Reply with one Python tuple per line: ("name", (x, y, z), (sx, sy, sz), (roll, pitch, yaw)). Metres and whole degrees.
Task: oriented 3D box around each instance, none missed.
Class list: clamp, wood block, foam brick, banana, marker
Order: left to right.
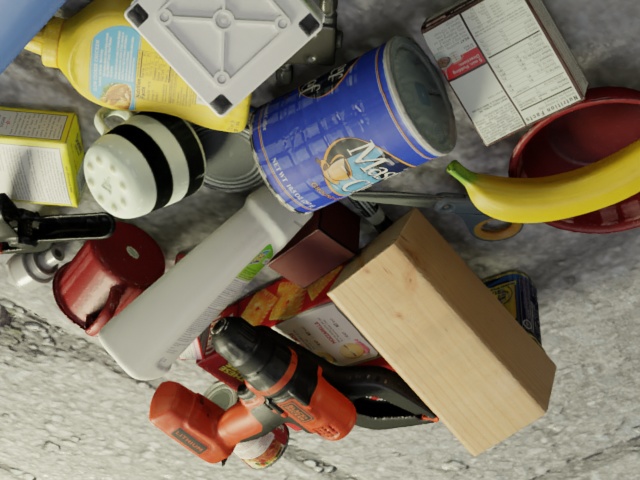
("clamp", (-0.273, -0.010, 1.024), (0.120, 0.039, 0.172), (15, 165, -26))
("foam brick", (-0.007, 0.001, 1.028), (0.051, 0.053, 0.078), (34, 131, -28))
("clamp", (0.018, 0.163, 1.109), (0.210, 0.036, 0.165), (14, 140, -1))
("marker", (0.038, -0.039, 1.003), (0.020, 0.020, 0.121), (-21, 132, 27))
("wood block", (0.116, 0.085, 0.990), (0.090, 0.090, 0.206), (-39, 97, 29))
("banana", (0.208, -0.049, 0.876), (0.198, 0.037, 0.069), (-10, 137, 17))

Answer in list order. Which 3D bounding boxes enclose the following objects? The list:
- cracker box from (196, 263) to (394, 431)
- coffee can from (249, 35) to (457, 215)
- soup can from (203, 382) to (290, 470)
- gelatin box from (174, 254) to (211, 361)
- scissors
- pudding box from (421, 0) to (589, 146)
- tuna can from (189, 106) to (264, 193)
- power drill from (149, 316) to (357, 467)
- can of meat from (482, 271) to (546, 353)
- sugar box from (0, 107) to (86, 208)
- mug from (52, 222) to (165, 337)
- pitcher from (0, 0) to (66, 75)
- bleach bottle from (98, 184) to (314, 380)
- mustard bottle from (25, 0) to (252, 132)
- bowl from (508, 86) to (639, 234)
("cracker box", (0.002, 0.109, 1.136), (0.214, 0.072, 0.164), (-28, 127, 33))
("coffee can", (0.027, -0.093, 0.882), (0.141, 0.102, 0.102), (-23, 131, 29))
("soup can", (-0.093, 0.221, 1.272), (0.069, 0.068, 0.102), (-22, 131, 28))
("gelatin box", (-0.135, 0.070, 1.103), (0.030, 0.073, 0.089), (0, 138, 7))
("scissors", (0.117, -0.024, 0.978), (0.201, 0.016, 0.096), (-5, 148, -11))
("pudding box", (0.144, -0.142, 0.836), (0.090, 0.039, 0.113), (-25, 109, 29))
("tuna can", (-0.083, -0.084, 0.956), (0.086, 0.033, 0.086), (3, 138, 3))
("power drill", (-0.083, 0.155, 1.063), (0.188, 0.057, 0.184), (-23, 125, 38))
("can of meat", (0.173, 0.087, 1.081), (0.102, 0.084, 0.057), (-20, 133, 26))
("sugar box", (-0.308, -0.080, 0.977), (0.176, 0.048, 0.093), (8, 142, 2))
("mug", (-0.208, 0.043, 1.054), (0.093, 0.117, 0.082), (30, 128, -19))
("pitcher", (-0.253, -0.209, 0.779), (0.144, 0.149, 0.243), (17, 143, -35))
("bleach bottle", (-0.090, 0.023, 0.995), (0.251, 0.102, 0.068), (-43, 83, 4))
("mustard bottle", (-0.148, -0.148, 0.872), (0.191, 0.058, 0.096), (10, 134, -5))
("bowl", (0.241, -0.078, 0.911), (0.162, 0.055, 0.162), (3, 138, 3))
